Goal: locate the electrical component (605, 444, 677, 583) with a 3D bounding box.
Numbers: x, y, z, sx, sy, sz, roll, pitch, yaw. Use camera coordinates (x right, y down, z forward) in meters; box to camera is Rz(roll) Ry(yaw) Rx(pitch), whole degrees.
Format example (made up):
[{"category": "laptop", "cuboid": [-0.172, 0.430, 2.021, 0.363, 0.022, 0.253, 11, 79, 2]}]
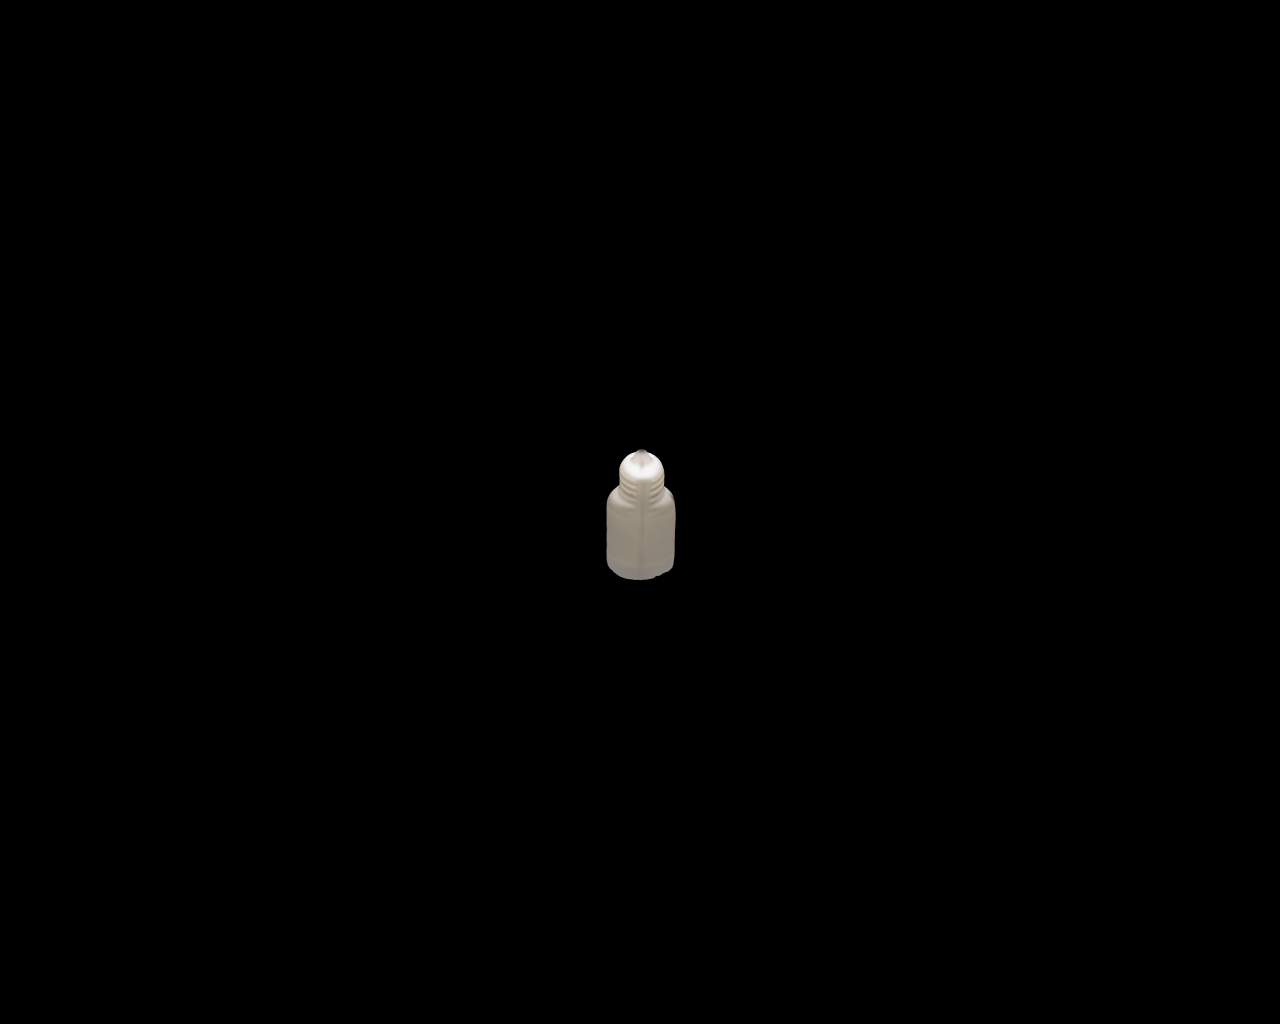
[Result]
[{"category": "electrical component", "cuboid": [0.001, -0.003, 0.650, 0.043, 0.080, 0.043, 0, 28, 0]}]
